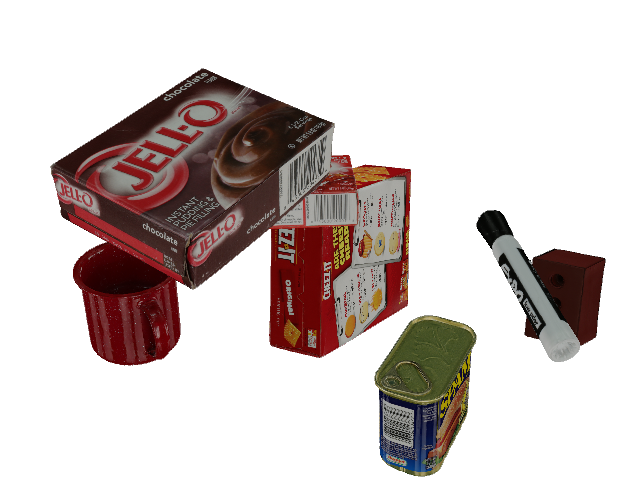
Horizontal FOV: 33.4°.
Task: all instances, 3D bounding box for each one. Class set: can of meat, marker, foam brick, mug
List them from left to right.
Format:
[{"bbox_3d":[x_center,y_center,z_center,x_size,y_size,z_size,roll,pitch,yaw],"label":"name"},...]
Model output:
[{"bbox_3d":[-0.160,0.061,0.937,0.093,0.081,0.117,-20,37,-28],"label":"mug"},{"bbox_3d":[0.084,0.124,0.853,0.057,0.084,0.102,14,37,22],"label":"can of meat"},{"bbox_3d":[0.121,0.023,0.637,0.020,0.020,0.121,0,40,-19],"label":"marker"},{"bbox_3d":[0.224,0.052,0.979,0.053,0.078,0.051,12,17,33],"label":"foam brick"}]

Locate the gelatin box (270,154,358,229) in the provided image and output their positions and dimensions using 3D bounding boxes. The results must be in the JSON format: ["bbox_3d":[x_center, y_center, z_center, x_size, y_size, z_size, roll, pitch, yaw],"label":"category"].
[{"bbox_3d":[-0.019,-0.036,0.775,0.089,0.030,0.073,-2,25,-2],"label":"gelatin box"}]

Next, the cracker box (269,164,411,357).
[{"bbox_3d":[0.024,0.014,1.146,0.072,0.164,0.213,8,15,28],"label":"cracker box"}]

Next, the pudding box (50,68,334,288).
[{"bbox_3d":[-0.061,-0.035,0.530,0.090,0.039,0.113,27,46,26],"label":"pudding box"}]
